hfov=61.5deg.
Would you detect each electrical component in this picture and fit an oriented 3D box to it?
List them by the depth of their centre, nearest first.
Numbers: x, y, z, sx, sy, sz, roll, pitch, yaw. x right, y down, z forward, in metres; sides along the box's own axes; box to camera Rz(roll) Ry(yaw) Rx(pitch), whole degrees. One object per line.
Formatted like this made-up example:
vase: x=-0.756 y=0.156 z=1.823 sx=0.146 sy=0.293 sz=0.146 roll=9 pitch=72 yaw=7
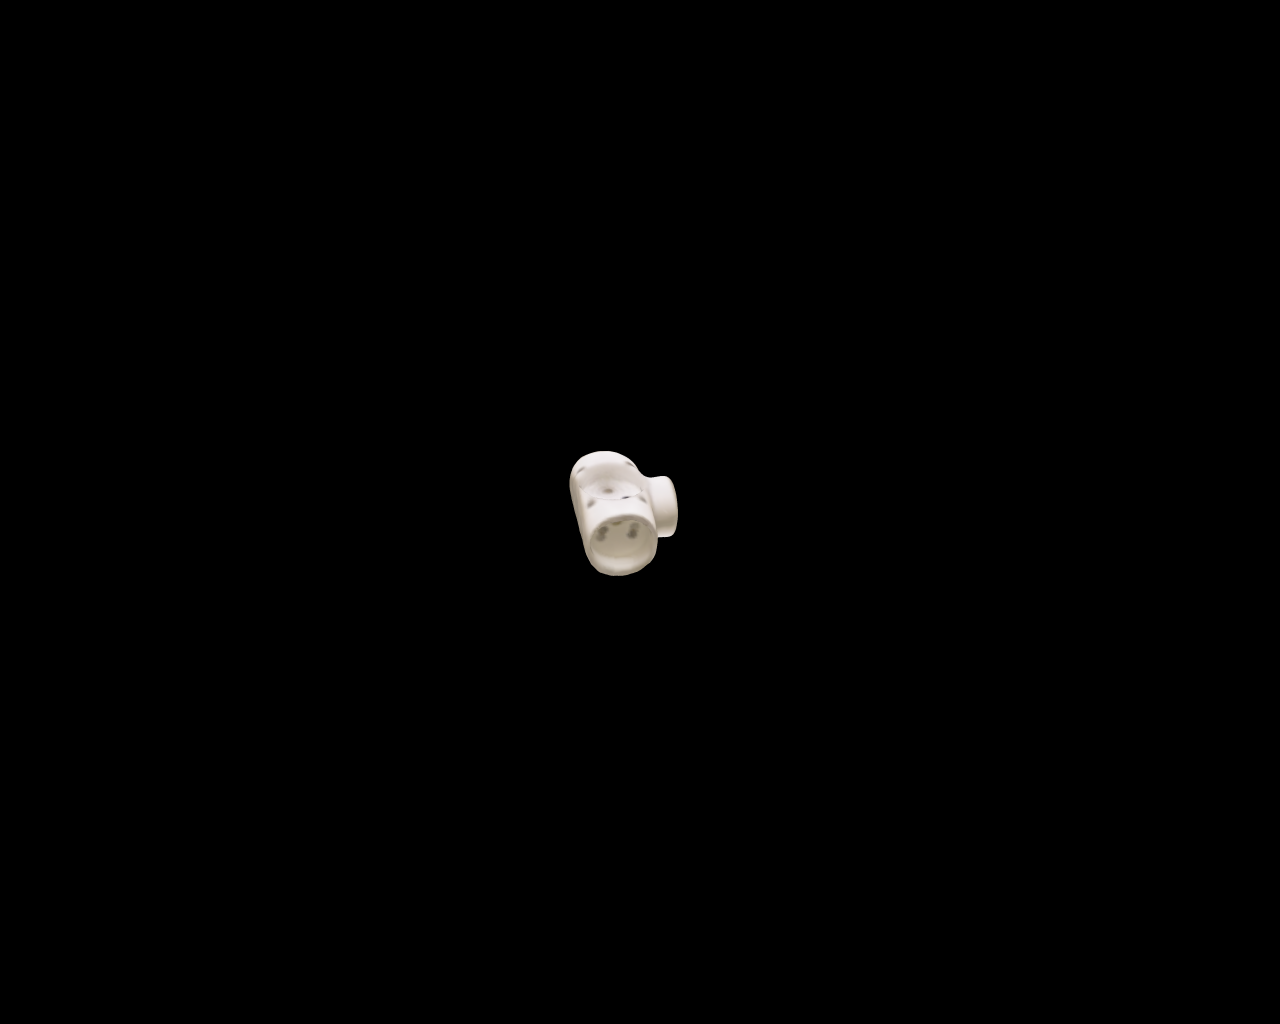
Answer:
electrical component: x=0.001 y=-0.003 z=0.650 sx=0.079 sy=0.044 sz=0.077 roll=-6 pitch=33 yaw=-9
